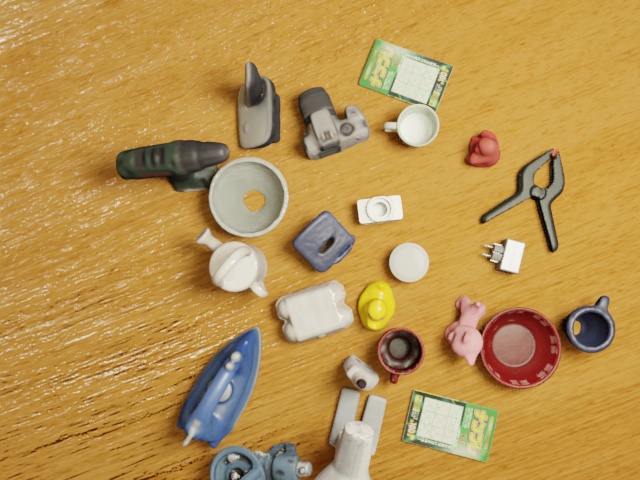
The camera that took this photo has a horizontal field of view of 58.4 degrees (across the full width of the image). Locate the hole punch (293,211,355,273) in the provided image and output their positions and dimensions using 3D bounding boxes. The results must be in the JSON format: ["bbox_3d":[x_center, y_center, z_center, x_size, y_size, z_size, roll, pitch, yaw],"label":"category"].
[{"bbox_3d":[0.011,0.004,1.180,0.109,0.091,0.101,-45,85,0],"label":"hole punch"}]

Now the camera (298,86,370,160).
[{"bbox_3d":[0.019,-0.254,1.191,0.143,0.101,0.137,-20,85,2],"label":"camera"}]

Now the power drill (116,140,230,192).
[{"bbox_3d":[-0.273,-0.150,1.146,0.229,0.208,0.076,-5,86,3],"label":"power drill"}]

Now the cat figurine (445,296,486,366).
[{"bbox_3d":[0.295,0.180,1.140,0.067,0.118,0.128,19,87,4],"label":"cat figurine"}]

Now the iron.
[{"bbox_3d":[-0.198,0.293,1.147,0.118,0.141,0.258,28,88,5],"label":"iron"}]

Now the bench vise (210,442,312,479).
[{"bbox_3d":[-0.128,0.445,1.094,0.207,0.220,0.121,-25,85,1],"label":"bench vise"}]

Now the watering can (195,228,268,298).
[{"bbox_3d":[-0.175,0.050,1.135,0.172,0.194,0.101,22,88,4],"label":"watering can"}]

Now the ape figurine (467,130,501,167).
[{"bbox_3d":[0.338,-0.187,1.174,0.078,0.092,0.076,-42,85,0],"label":"ape figurine"}]

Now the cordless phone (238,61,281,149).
[{"bbox_3d":[-0.135,-0.270,1.158,0.094,0.185,0.148,-5,86,3],"label":"cordless phone"}]

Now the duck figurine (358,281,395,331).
[{"bbox_3d":[0.116,0.135,1.168,0.077,0.086,0.105,12,87,4],"label":"duck figurine"}]

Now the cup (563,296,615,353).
[{"bbox_3d":[0.528,0.162,1.140,0.091,0.095,0.118,27,88,5],"label":"cup"}]

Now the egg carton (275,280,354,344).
[{"bbox_3d":[-0.011,0.150,1.182,0.150,0.069,0.107,-19,85,2],"label":"egg carton"}]

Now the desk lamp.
[{"bbox_3d":[0.059,0.408,1.090,0.118,0.213,0.203,13,87,4],"label":"desk lamp"}]

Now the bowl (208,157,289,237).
[{"bbox_3d":[-0.144,-0.086,1.202,0.167,0.075,0.167,0,86,3],"label":"bowl"}]

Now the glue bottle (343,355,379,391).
[{"bbox_3d":[0.079,0.268,1.118,0.078,0.173,0.037,39,89,5],"label":"glue bottle"}]
